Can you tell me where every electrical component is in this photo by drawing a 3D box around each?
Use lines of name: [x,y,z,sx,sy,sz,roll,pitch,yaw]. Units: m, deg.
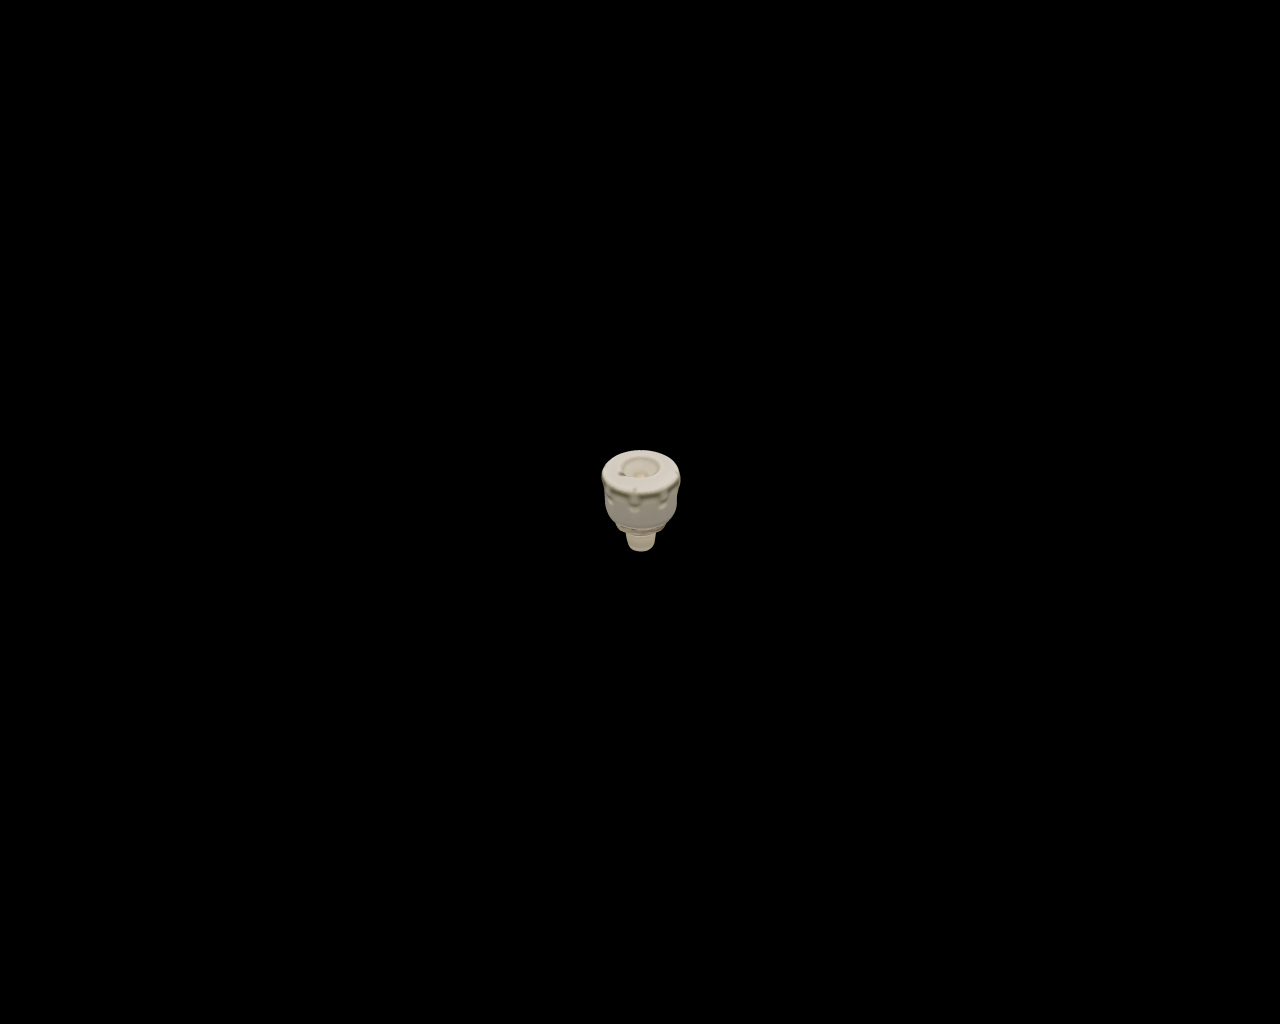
electrical component: [0.001,-0.003,0.650,0.048,0.062,0.048,0,36,0]
